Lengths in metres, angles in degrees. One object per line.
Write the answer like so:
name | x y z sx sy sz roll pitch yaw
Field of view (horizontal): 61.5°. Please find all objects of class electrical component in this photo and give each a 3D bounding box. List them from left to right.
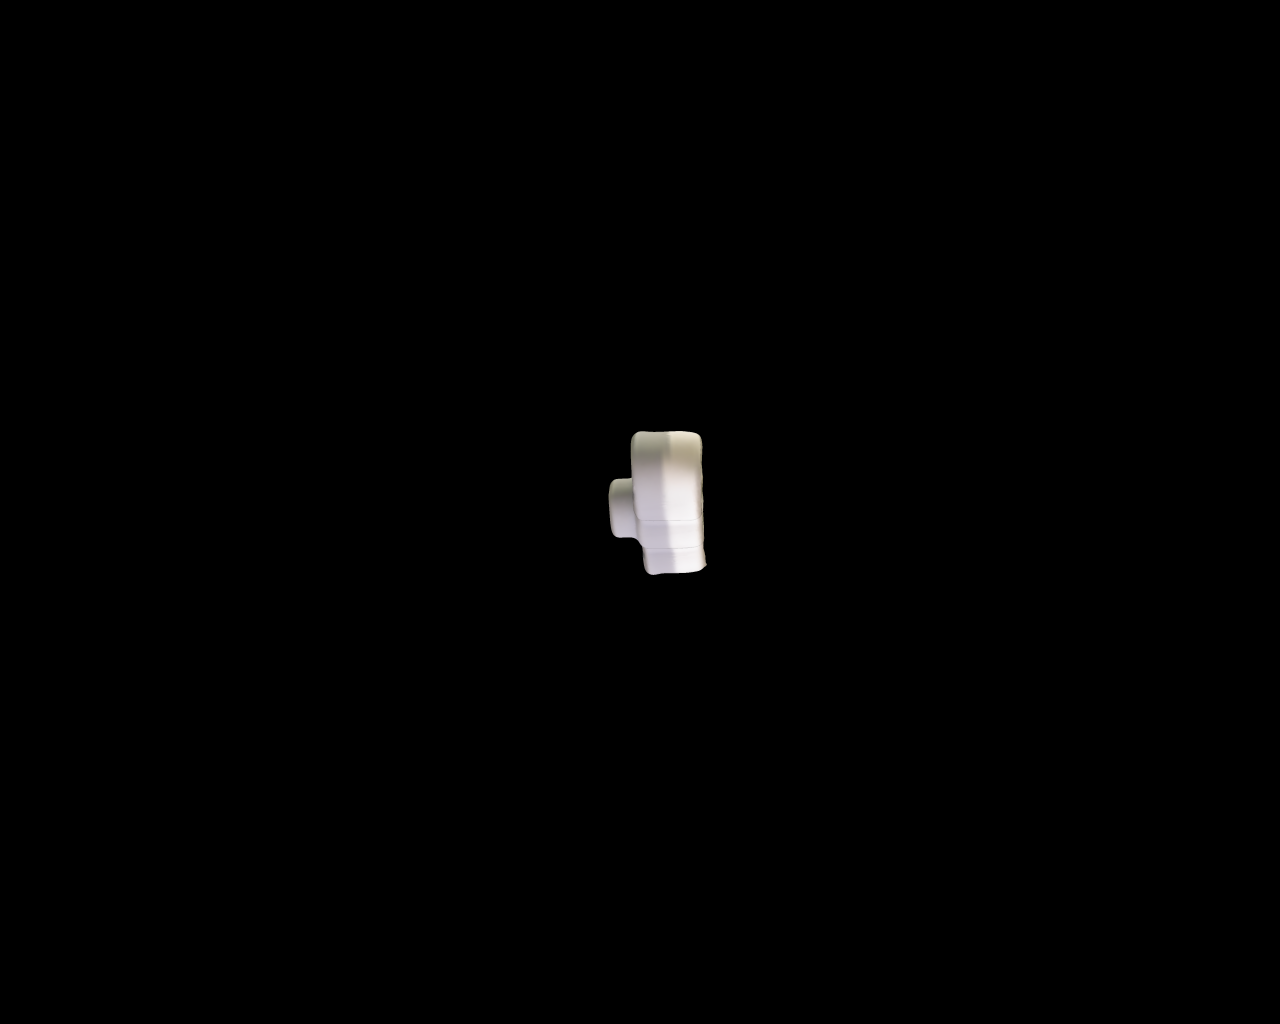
electrical component | 0.001 -0.003 0.650 0.074 0.052 0.138 -1 -23 3
